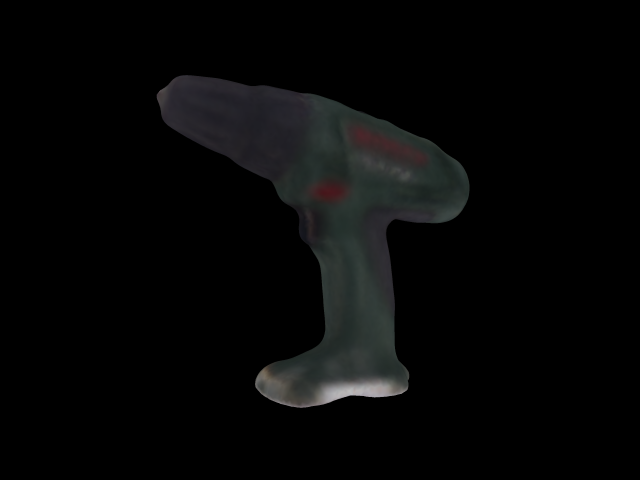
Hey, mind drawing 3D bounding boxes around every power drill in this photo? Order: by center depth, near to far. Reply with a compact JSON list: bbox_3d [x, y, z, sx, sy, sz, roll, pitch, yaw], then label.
[{"bbox_3d":[0.004,0.001,0.400,0.230,0.208,0.075,0,0,-28],"label":"power drill"}]
